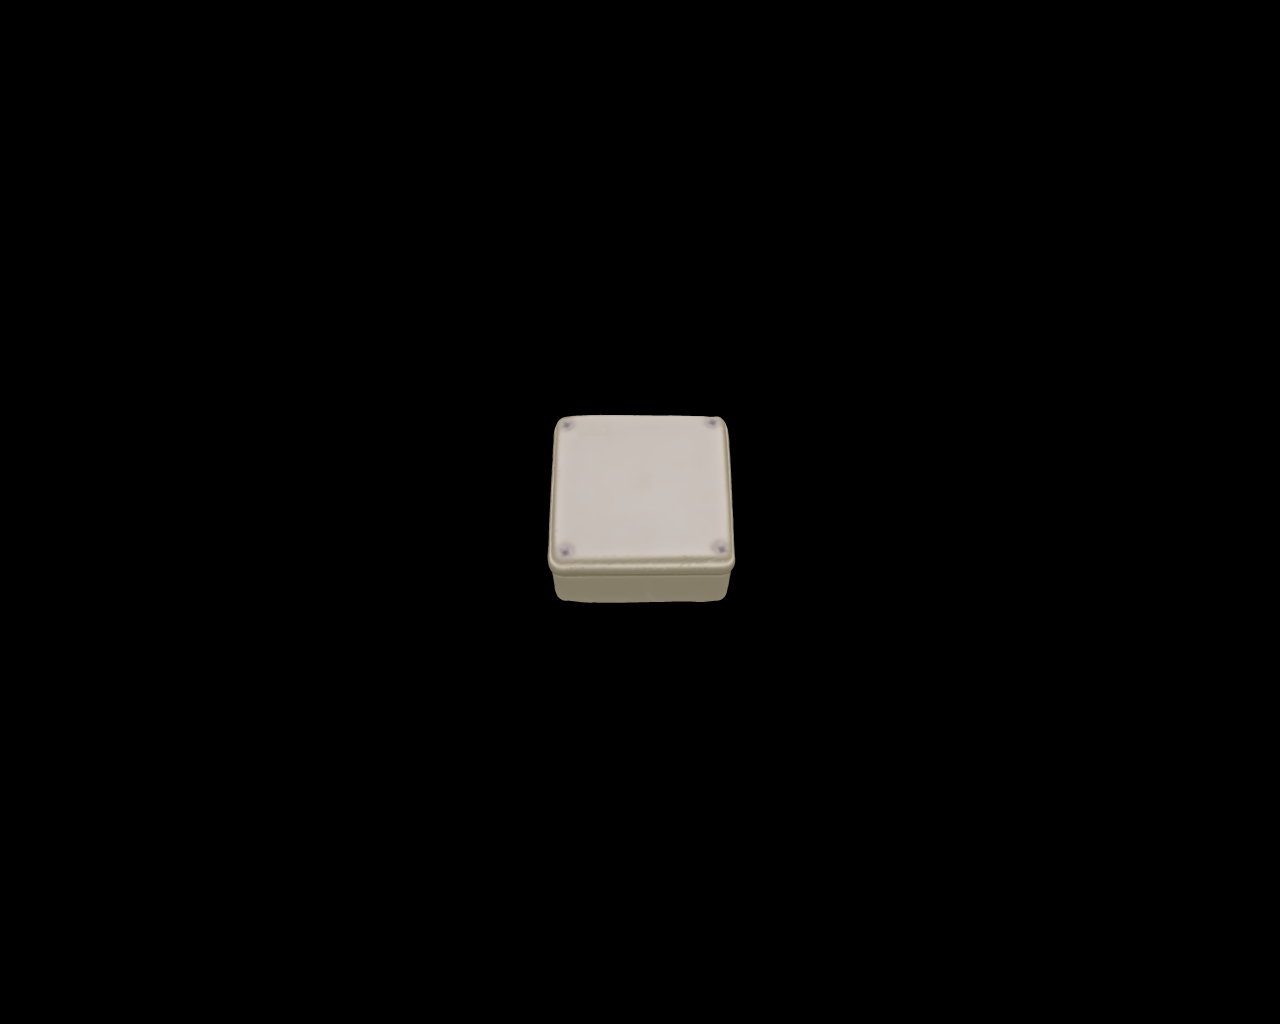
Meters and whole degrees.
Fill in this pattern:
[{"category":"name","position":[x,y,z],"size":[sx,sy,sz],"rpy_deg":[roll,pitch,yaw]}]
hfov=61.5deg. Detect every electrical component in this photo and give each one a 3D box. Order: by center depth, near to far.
[{"category":"electrical component","position":[0.001,-0.003,0.650],"size":[0.109,0.109,0.056],"rpy_deg":[0,-32,0]}]
